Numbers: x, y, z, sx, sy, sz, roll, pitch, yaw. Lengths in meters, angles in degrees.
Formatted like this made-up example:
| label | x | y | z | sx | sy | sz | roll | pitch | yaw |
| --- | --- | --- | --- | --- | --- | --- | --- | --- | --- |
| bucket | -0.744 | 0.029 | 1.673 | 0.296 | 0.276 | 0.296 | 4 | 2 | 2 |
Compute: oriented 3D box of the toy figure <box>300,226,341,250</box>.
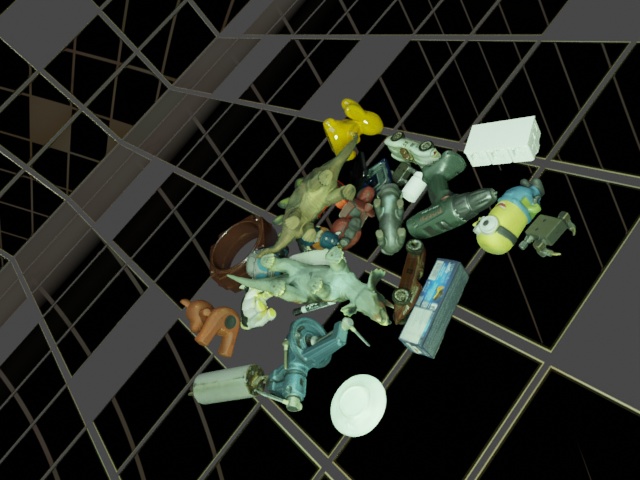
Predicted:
| label | x | y | z | sx | sy | sz | roll | pitch | yaw |
| --- | --- | --- | --- | --- | --- | --- | --- | --- | --- |
| toy figure | -0.002 | -0.002 | 1.345 | 0.155 | 0.058 | 0.064 | -172 | 79 | -64 |

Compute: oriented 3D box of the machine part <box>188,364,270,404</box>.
| label | x | y | z | sx | sy | sz | roll | pitch | yaw |
| --- | --- | --- | --- | --- | --- | --- | --- | --- | --- |
| machine part | -0.218 | 0.345 | 1.286 | 0.243 | 0.079 | 0.079 | -18 | 45 | 28 |

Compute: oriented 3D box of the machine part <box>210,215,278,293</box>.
| label | x | y | z | sx | sy | sz | roll | pitch | yaw |
| --- | --- | --- | --- | --- | --- | --- | --- | --- | --- |
| machine part | -0.223 | 0.037 | 1.566 | 0.201 | 0.087 | 0.202 | -30 | 39 | 17 |

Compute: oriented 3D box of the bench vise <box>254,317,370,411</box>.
| label | x | y | z | sx | sy | sz | roll | pitch | yaw |
| --- | --- | --- | --- | --- | --- | --- | --- | --- | --- |
| bench vise | -0.018 | 0.246 | 1.161 | 0.240 | 0.128 | 0.224 | -37 | 20 | 33 |

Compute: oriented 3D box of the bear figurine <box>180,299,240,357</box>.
| label | x | y | z | sx | sy | sz | roll | pitch | yaw |
| --- | --- | --- | --- | --- | --- | --- | --- | --- | --- |
| bear figurine | -0.306 | 0.225 | 1.439 | 0.196 | 0.120 | 0.132 | 0 | 59 | 42 |

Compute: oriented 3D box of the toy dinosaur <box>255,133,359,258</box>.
| label | x | y | z | sx | sy | sz | roll | pitch | yaw |
| --- | --- | --- | --- | --- | --- | --- | --- | --- | --- |
| toy dinosaur | -0.011 | -0.123 | 1.367 | 0.471 | 0.105 | 0.199 | -48 | 22 | -19 |

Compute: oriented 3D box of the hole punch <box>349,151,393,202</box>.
| label | x | y | z | sx | sy | sz | roll | pitch | yaw |
| --- | --- | --- | --- | --- | --- | --- | --- | --- | --- |
| hole punch | 0.133 | -0.162 | 1.454 | 0.115 | 0.092 | 0.142 | 115 | 156 | -44 |

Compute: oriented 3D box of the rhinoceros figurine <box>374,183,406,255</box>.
| label | x | y | z | sx | sy | sz | roll | pitch | yaw |
| --- | --- | --- | --- | --- | --- | --- | --- | --- | --- |
| rhinoceros figurine | 0.174 | -0.058 | 1.304 | 0.073 | 0.112 | 0.190 | -7 | 61 | 14 |

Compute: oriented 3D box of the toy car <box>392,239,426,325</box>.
| label | x | y | z | sx | sy | sz | roll | pitch | yaw |
| --- | --- | --- | --- | --- | --- | --- | --- | --- | --- |
| toy car | 0.193 | 0.090 | 1.144 | 0.053 | 0.089 | 0.202 | 10 | 49 | 14 |

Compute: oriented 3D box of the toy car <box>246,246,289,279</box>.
| label | x | y | z | sx | sy | sz | roll | pitch | yaw |
| --- | --- | --- | --- | --- | --- | --- | --- | --- | --- |
| toy car | -0.141 | 0.061 | 1.410 | 0.162 | 0.103 | 0.109 | -76 | -4 | -75 |

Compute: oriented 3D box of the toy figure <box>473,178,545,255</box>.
| label | x | y | z | sx | sy | sz | roll | pitch | yaw |
| --- | --- | --- | --- | --- | --- | --- | --- | --- | --- |
| toy figure | 0.400 | -0.049 | 1.119 | 0.180 | 0.082 | 0.089 | -42 | 81 | -13 |

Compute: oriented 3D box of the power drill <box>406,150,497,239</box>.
| label | x | y | z | sx | sy | sz | roll | pitch | yaw |
| --- | --- | --- | --- | --- | --- | --- | --- | --- | --- |
| power drill | 0.302 | -0.108 | 1.235 | 0.232 | 0.086 | 0.207 | -35 | 38 | 38 |

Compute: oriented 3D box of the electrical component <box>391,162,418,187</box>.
| label | x | y | z | sx | sy | sz | roll | pitch | yaw |
| --- | --- | --- | --- | --- | --- | --- | --- | --- | --- |
| electrical component | 0.218 | -0.177 | 1.423 | 0.063 | 0.021 | 0.094 | -56 | 33 | 8 |

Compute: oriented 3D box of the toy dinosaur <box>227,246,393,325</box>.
| label | x | y | z | sx | sy | sz | roll | pitch | yaw |
| --- | --- | --- | --- | --- | --- | --- | --- | --- | --- |
| toy dinosaur | -0.009 | 0.104 | 1.233 | 0.405 | 0.192 | 0.131 | 3 | 65 | 38 |

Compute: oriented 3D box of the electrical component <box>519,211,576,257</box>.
| label | x | y | z | sx | sy | sz | roll | pitch | yaw |
| --- | --- | --- | --- | --- | --- | --- | --- | --- | --- |
| electrical component | 0.456 | -0.011 | 1.067 | 0.102 | 0.045 | 0.078 | -50 | 22 | -11 |

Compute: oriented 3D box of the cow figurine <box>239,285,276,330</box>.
| label | x | y | z | sx | sy | sz | roll | pitch | yaw |
| --- | --- | --- | --- | --- | --- | --- | --- | --- | --- |
| cow figurine | -0.175 | 0.159 | 1.431 | 0.098 | 0.068 | 0.167 | -40 | 35 | 21 |

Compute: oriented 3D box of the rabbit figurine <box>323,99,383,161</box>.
| label | x | y | z | sx | sy | sz | roll | pitch | yaw |
| --- | --- | --- | --- | --- | --- | --- | --- | --- | --- |
| rabbit figurine | 0.101 | -0.338 | 1.604 | 0.173 | 0.162 | 0.122 | -18 | 30 | 3 |

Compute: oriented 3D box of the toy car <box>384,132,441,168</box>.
| label | x | y | z | sx | sy | sz | roll | pitch | yaw |
| --- | --- | --- | --- | --- | --- | --- | --- | --- | --- |
| toy car | 0.249 | -0.231 | 1.418 | 0.056 | 0.073 | 0.202 | -45 | 38 | -8 |

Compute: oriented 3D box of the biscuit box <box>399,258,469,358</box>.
| label | x | y | z | sx | sy | sz | roll | pitch | yaw |
| --- | --- | --- | --- | --- | --- | --- | --- | --- | --- |
| biscuit box | 0.237 | 0.136 | 1.102 | 0.059 | 0.062 | 0.202 | 9 | 61 | 45 |

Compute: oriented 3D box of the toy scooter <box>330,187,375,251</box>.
| label | x | y | z | sx | sy | sz | roll | pitch | yaw |
| --- | --- | --- | --- | --- | --- | --- | --- | --- | --- |
| toy scooter | 0.088 | -0.050 | 1.336 | 0.184 | 0.075 | 0.135 | -60 | 10 | 3 |
